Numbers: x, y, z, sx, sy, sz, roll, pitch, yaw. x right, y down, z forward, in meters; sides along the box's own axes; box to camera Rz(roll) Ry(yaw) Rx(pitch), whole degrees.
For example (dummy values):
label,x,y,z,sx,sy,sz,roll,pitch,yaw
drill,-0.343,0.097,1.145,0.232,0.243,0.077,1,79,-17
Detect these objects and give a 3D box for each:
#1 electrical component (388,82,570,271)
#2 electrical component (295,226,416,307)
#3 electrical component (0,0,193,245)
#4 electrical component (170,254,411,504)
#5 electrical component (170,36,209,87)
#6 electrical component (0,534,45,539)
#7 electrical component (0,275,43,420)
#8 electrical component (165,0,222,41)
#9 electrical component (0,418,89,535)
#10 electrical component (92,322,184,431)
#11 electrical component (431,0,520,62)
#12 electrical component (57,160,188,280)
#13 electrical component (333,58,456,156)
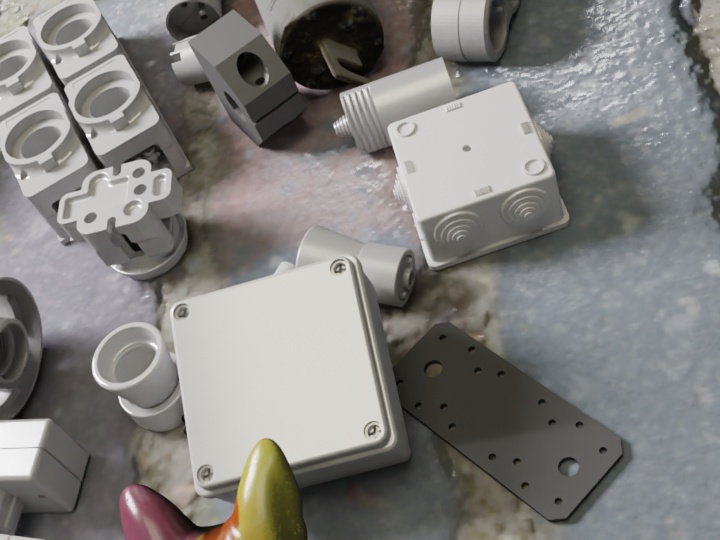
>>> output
label,x,y,z,sx,sy,sz,roll,pitch,yaw
electrical component,0.069,-0.059,0.648,0.100,0.048,0.099,-19,51,5
electrical component,0.000,0.000,0.636,0.065,0.044,0.044,10,59,21
electrical component,-0.211,-0.120,0.790,0.105,0.060,0.186,-31,50,-4
electrical component,-0.038,0.060,0.578,0.109,0.056,0.108,-16,68,9
electrical component,-0.112,-0.158,0.796,0.046,0.040,0.040,-12,52,20
electrical component,-0.173,0.204,0.540,0.074,0.052,0.138,10,56,-9
electrical component,-0.240,0.049,0.653,0.064,0.099,0.099,3,56,15
electrical component,-0.131,-0.219,0.845,0.043,0.043,0.081,-16,51,9
electrical component,-0.210,0.129,0.612,0.083,0.047,0.075,-4,54,17
electrical component,-0.123,0.063,0.624,0.045,0.055,0.045,-10,52,13
electrical component,0.072,-0.203,0.752,0.074,0.052,0.138,6,57,24
electrical component,-0.148,-0.030,0.702,0.078,0.057,0.058,-13,51,11
electrical component,0.022,-0.105,0.703,0.081,0.043,0.043,-18,51,7
